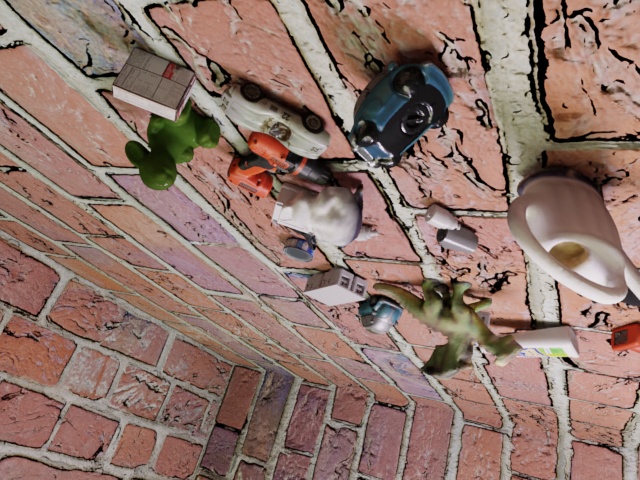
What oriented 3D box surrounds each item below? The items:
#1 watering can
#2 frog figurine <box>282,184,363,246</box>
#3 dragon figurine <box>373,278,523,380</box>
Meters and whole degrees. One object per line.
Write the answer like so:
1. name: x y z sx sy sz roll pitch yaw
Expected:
1. watering can: 0.428 0.011 0.806 0.346 0.230 0.102 24 136 -15
2. frog figurine: 0.003 -0.052 1.038 0.159 0.125 0.134 3 149 -8
3. dragon figurine: 0.316 0.237 1.348 0.410 0.247 0.120 1 155 28
